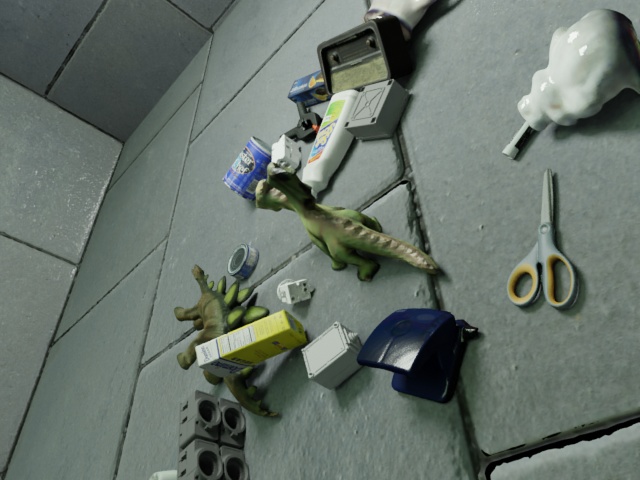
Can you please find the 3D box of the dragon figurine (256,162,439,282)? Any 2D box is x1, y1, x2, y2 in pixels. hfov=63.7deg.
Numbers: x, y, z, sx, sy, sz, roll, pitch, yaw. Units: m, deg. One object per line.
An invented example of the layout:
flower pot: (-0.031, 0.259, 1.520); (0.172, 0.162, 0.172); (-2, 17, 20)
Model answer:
dragon figurine: (0.003, -0.044, 0.880); (0.411, 0.240, 0.123); (12, 70, 59)

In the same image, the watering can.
watering can: (0.177, -0.570, 1.199); (0.224, 0.103, 0.352); (-57, 33, 4)

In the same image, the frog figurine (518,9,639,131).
frog figurine: (0.335, -0.222, 0.681); (0.158, 0.122, 0.139); (-17, 69, 33)
